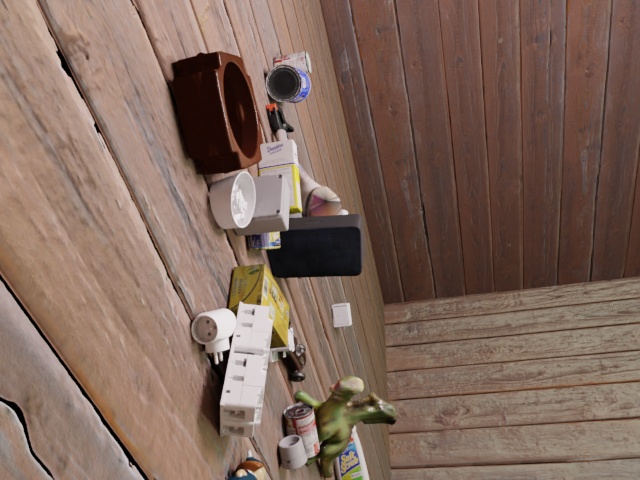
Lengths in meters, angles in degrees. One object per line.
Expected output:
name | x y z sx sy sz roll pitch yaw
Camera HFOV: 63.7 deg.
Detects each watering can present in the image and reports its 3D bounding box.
watering can | -0.039 -0.119 1.365 0.226 0.105 0.343 20 -54 59

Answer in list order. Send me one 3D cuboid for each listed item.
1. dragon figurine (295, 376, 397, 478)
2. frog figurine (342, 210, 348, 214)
dragon figurine | 0.073 0.466 1.279 0.125 0.242 0.401 -93 167 -51
frog figurine | 0.005 -0.077 1.522 0.122 0.159 0.139 45 38 -76
